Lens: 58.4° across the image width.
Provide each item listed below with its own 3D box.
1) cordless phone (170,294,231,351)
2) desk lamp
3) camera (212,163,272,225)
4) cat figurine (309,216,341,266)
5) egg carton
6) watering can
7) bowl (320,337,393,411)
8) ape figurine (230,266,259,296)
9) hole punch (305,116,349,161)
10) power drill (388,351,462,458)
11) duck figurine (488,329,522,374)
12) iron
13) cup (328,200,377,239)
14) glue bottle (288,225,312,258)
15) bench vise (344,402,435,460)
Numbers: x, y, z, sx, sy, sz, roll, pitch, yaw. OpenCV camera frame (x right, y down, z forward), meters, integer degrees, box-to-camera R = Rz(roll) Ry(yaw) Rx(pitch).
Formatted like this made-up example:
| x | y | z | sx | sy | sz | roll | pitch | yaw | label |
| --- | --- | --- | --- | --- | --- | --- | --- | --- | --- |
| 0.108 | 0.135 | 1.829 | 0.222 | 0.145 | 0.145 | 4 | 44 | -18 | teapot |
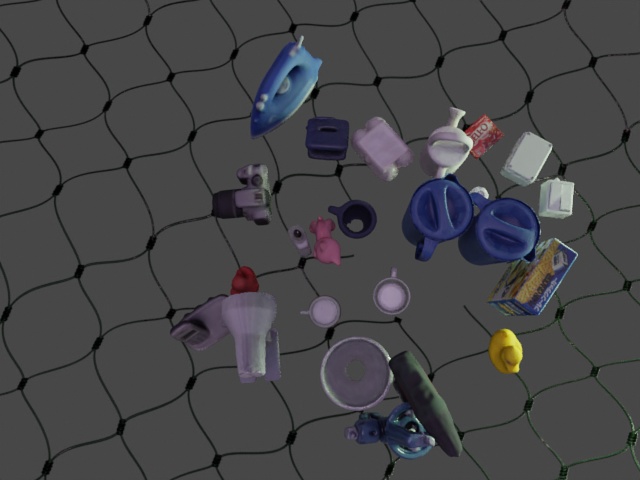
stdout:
| x | y | z | sx | sy | sz | roll | pitch | yaw | label |
| --- | --- | --- | --- | --- | --- | --- | --- | --- | --- |
| -0.257 | 0.185 | 1.288 | 0.147 | 0.185 | 0.094 | -38 | 83 | -4 | cordless phone |
| -0.145 | 0.221 | 1.268 | 0.118 | 0.213 | 0.203 | -6 | 82 | 0 | desk lamp |
| -0.188 | -0.107 | 1.369 | 0.137 | 0.101 | 0.143 | -5 | 82 | 0 | camera |
| 0.012 | 0.005 | 1.345 | 0.067 | 0.118 | 0.128 | -11 | 82 | -1 | cat figurine |
| 0.150 | -0.222 | 1.399 | 0.107 | 0.069 | 0.150 | -41 | 84 | -5 | egg carton |
| 0.295 | -0.222 | 1.335 | 0.101 | 0.194 | 0.173 | -7 | 82 | 0 | watering can |
| 0.083 | 0.306 | 1.326 | 0.167 | 0.075 | 0.167 | 0 | 82 | 0 | bowl |
| -0.183 | 0.102 | 1.346 | 0.076 | 0.092 | 0.078 | 44 | 85 | 6 | ape figurine |
| 0.016 | -0.253 | 1.393 | 0.108 | 0.091 | 0.101 | 3 | 82 | 1 | hole punch |
| 0.224 | 0.349 | 1.252 | 0.075 | 0.208 | 0.229 | -31 | 83 | -3 | power drill |
| 0.437 | 0.260 | 1.324 | 0.077 | 0.086 | 0.104 | -5 | 82 | 0 | duck figurine |
| -0.101 | -0.370 | 1.383 | 0.118 | 0.141 | 0.258 | 31 | 84 | 5 | iron |
| 0.074 | -0.047 | 1.363 | 0.117 | 0.095 | 0.092 | 21 | 83 | 3 | cup |
| -0.048 | -0.004 | 1.318 | 0.037 | 0.173 | 0.078 | -27 | 83 | -3 | glue bottle |
| 0.165 | 0.429 | 1.236 | 0.207 | 0.220 | 0.121 | -21 | 82 | -2 | bench vise |
